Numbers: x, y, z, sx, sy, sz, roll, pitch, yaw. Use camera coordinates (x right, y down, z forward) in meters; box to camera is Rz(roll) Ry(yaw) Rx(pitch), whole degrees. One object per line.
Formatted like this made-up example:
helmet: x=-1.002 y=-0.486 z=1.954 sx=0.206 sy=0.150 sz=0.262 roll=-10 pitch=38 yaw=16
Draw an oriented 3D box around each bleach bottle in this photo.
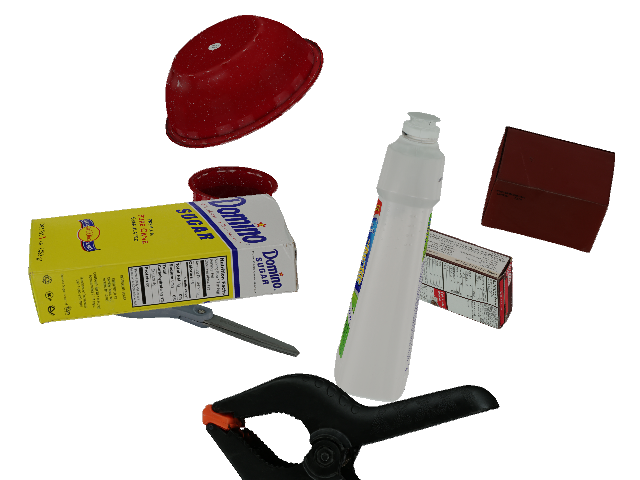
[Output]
bleach bottle: x=0.066 y=0.010 z=0.940 sx=0.068 sy=0.251 sz=0.102 roll=11 pitch=19 yaw=2

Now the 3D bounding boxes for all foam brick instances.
foam brick: x=0.155 y=-0.035 z=0.729 sx=0.078 sy=0.051 sz=0.053 roll=15 pitch=-37 yaw=6

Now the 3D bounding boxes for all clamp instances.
clamp: x=0.011 y=0.134 z=0.611 sx=0.172 sy=0.120 sz=0.039 roll=5 pitch=-11 yaw=22

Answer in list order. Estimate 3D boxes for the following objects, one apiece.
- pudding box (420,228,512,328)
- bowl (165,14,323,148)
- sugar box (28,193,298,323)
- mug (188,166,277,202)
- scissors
pudding box: x=0.152 y=0.040 z=1.159 sx=0.114 sy=0.039 sz=0.090 roll=19 pitch=-36 yaw=24
bowl: x=-0.081 y=-0.155 z=0.963 sx=0.162 sy=0.055 sz=0.162 roll=-20 pitch=35 yaw=15
sugar box: x=-0.110 y=0.009 z=0.743 sx=0.176 sy=0.048 sz=0.093 roll=-9 pitch=27 yaw=-10
mug: x=-0.091 y=-0.029 z=1.135 sx=0.093 sy=0.081 sz=0.117 roll=7 pitch=26 yaw=6
scissors: x=-0.108 y=0.056 z=0.951 sx=0.202 sy=0.016 sz=0.096 roll=11 pitch=29 yaw=7
